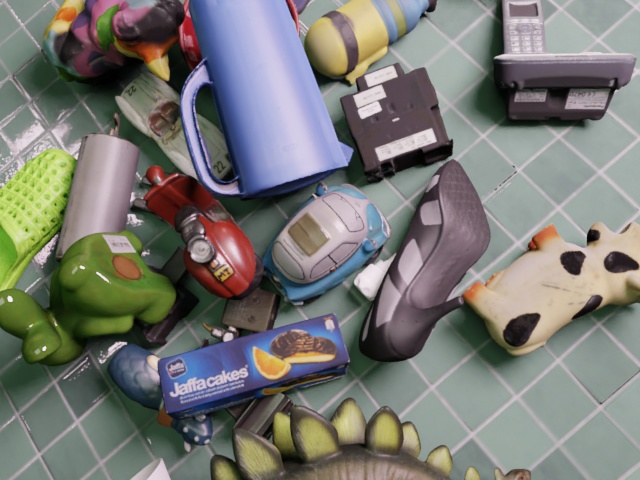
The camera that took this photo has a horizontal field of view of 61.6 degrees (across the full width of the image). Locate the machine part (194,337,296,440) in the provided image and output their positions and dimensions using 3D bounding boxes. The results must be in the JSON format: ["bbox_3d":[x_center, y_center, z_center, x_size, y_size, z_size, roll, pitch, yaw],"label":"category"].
[{"bbox_3d":[-0.101,0.177,0.638,0.139,0.039,0.084,39,91,15],"label":"machine part"}]

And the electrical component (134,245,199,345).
[{"bbox_3d":[-0.196,0.064,0.677,0.075,0.047,0.119,31,84,16],"label":"electrical component"}]

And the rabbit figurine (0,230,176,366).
[{"bbox_3d":[-0.271,0.087,0.600,0.121,0.159,0.170,46,106,8],"label":"rabbit figurine"}]

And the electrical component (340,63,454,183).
[{"bbox_3d":[0.091,-0.150,0.666,0.115,0.058,0.134,-17,74,5],"label":"electrical component"}]

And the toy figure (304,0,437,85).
[{"bbox_3d":[0.062,-0.278,0.685,0.180,0.089,0.082,-32,66,5],"label":"toy figure"}]

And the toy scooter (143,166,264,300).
[{"bbox_3d":[-0.140,-0.017,0.613,0.075,0.135,0.184,-37,49,1],"label":"toy scooter"}]

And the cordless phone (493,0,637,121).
[{"bbox_3d":[0.284,-0.237,0.645,0.147,0.088,0.184,3,59,12],"label":"cordless phone"}]

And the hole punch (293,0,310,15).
[{"bbox_3d":[-0.061,-0.390,0.738,0.116,0.092,0.142,27,87,19],"label":"hole punch"}]

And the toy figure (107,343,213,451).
[{"bbox_3d":[-0.184,0.184,0.642,0.155,0.064,0.058,35,49,12],"label":"toy figure"}]

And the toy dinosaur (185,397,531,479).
[{"bbox_3d":[-0.008,0.271,0.546,0.472,0.105,0.198,-9,72,-7],"label":"toy dinosaur"}]

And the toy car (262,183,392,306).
[{"bbox_3d":[-0.001,-0.002,0.627,0.162,0.103,0.109,-38,72,-1],"label":"toy car"}]

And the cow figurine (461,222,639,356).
[{"bbox_3d":[0.265,0.049,0.571,0.195,0.085,0.127,-37,75,5],"label":"cow figurine"}]

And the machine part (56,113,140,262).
[{"bbox_3d":[-0.291,-0.049,0.708,0.079,0.079,0.243,3,78,12],"label":"machine part"}]

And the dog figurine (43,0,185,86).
[{"bbox_3d":[-0.262,-0.252,0.686,0.191,0.108,0.219,-40,43,3],"label":"dog figurine"}]

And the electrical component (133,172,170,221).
[{"bbox_3d":[-0.202,-0.056,0.720,0.094,0.021,0.063,15,81,13],"label":"electrical component"}]

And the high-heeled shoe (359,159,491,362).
[{"bbox_3d":[0.113,0.022,0.621,0.086,0.145,0.249,35,46,-20],"label":"high-heeled shoe"}]

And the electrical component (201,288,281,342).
[{"bbox_3d":[-0.094,0.085,0.653,0.078,0.045,0.102,17,80,16],"label":"electrical component"}]

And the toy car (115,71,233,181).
[{"bbox_3d":[-0.192,-0.149,0.722,0.202,0.056,0.073,42,88,17],"label":"toy car"}]

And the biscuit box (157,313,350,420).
[{"bbox_3d":[-0.072,0.141,0.595,0.203,0.059,0.063,-14,64,-10],"label":"biscuit box"}]
